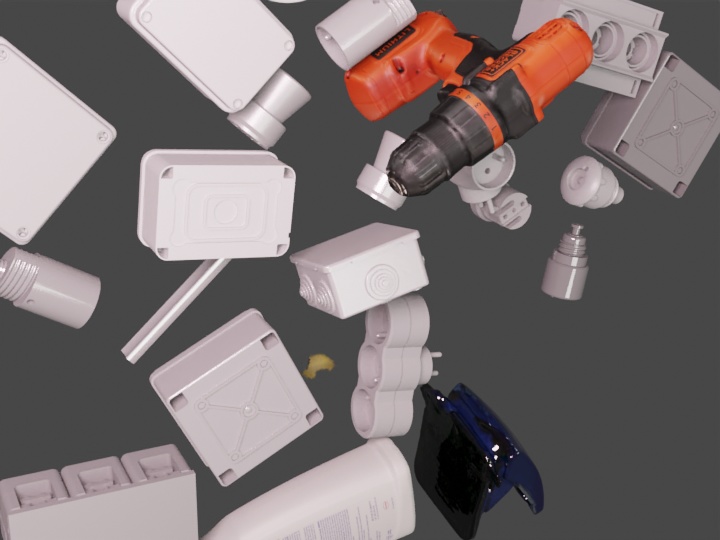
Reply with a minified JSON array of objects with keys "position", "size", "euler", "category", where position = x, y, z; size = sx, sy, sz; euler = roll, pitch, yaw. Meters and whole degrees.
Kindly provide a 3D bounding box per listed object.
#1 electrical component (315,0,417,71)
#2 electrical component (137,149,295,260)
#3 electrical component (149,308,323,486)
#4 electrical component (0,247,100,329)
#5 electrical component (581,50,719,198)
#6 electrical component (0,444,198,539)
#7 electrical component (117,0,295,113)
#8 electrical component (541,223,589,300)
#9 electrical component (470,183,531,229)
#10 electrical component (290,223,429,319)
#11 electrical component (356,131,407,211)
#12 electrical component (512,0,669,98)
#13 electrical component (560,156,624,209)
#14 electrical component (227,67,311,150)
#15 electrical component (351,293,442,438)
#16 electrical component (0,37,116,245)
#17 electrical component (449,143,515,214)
[{"position":[0.009,-0.202,0.865],"size":[0.081,0.043,0.043],"euler":[-39,122,-10],"category":"electrical component"},{"position":[-0.115,-0.053,0.849],"size":[0.113,0.057,0.078],"euler":[-3,110,-27],"category":"electrical component"},{"position":[-0.104,0.108,0.917],"size":[0.109,0.056,0.108],"euler":[-34,121,-12],"category":"electrical component"},{"position":[-0.244,0.011,0.815],"size":[0.081,0.043,0.043],"euler":[25,96,-32],"category":"electrical component"},{"position":[0.283,-0.141,1.023],"size":[0.109,0.056,0.108],"euler":[27,95,-32],"category":"electrical component"},{"position":[-0.216,0.208,0.894],"size":[0.150,0.062,0.089],"euler":[-9,113,-24],"category":"electrical component"},{"position":[-0.113,-0.181,0.801],"size":[0.078,0.057,0.113],"euler":[-49,123,-3],"category":"electrical component"},{"position":[0.202,-0.007,1.041],"size":[0.040,0.040,0.078],"euler":[2,108,-28],"category":"electrical component"},{"position":[0.129,-0.060,0.979],"size":[0.040,0.046,0.040],"euler":[-10,113,-24],"category":"electrical component"},{"position":[0.000,0.000,0.906],"size":[0.100,0.100,0.048],"euler":[-22,105,-19],"category":"electrical component"},{"position":[0.028,-0.084,0.918],"size":[0.045,0.045,0.055],"euler":[28,95,-33],"category":"electrical component"},{"position":[0.202,-0.206,0.951],"size":[0.121,0.063,0.078],"euler":[8,105,-30],"category":"electrical component"},{"position":[0.226,-0.079,1.025],"size":[0.062,0.048,0.048],"euler":[16,101,-38],"category":"electrical component"},{"position":[-0.072,-0.129,0.850],"size":[0.045,0.045,0.055],"euler":[39,89,-33],"category":"electrical component"},{"position":[0.042,0.087,0.987],"size":[0.074,0.052,0.138],"euler":[0,110,-27],"category":"electrical component"},{"position":[-0.251,-0.093,0.763],"size":[0.109,0.056,0.108],"euler":[41,88,-33],"category":"electrical component"},{"position":[0.101,-0.085,0.937],"size":[0.044,0.077,0.079],"euler":[-30,121,-15],"category":"electrical component"}]
